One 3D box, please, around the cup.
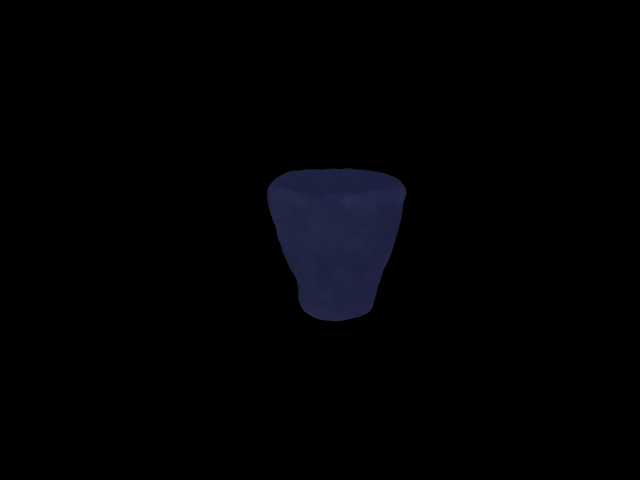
[{"bbox_3d":[0.004,0.001,0.400,0.092,0.095,0.117,-11,21,-30],"label":"cup"}]
